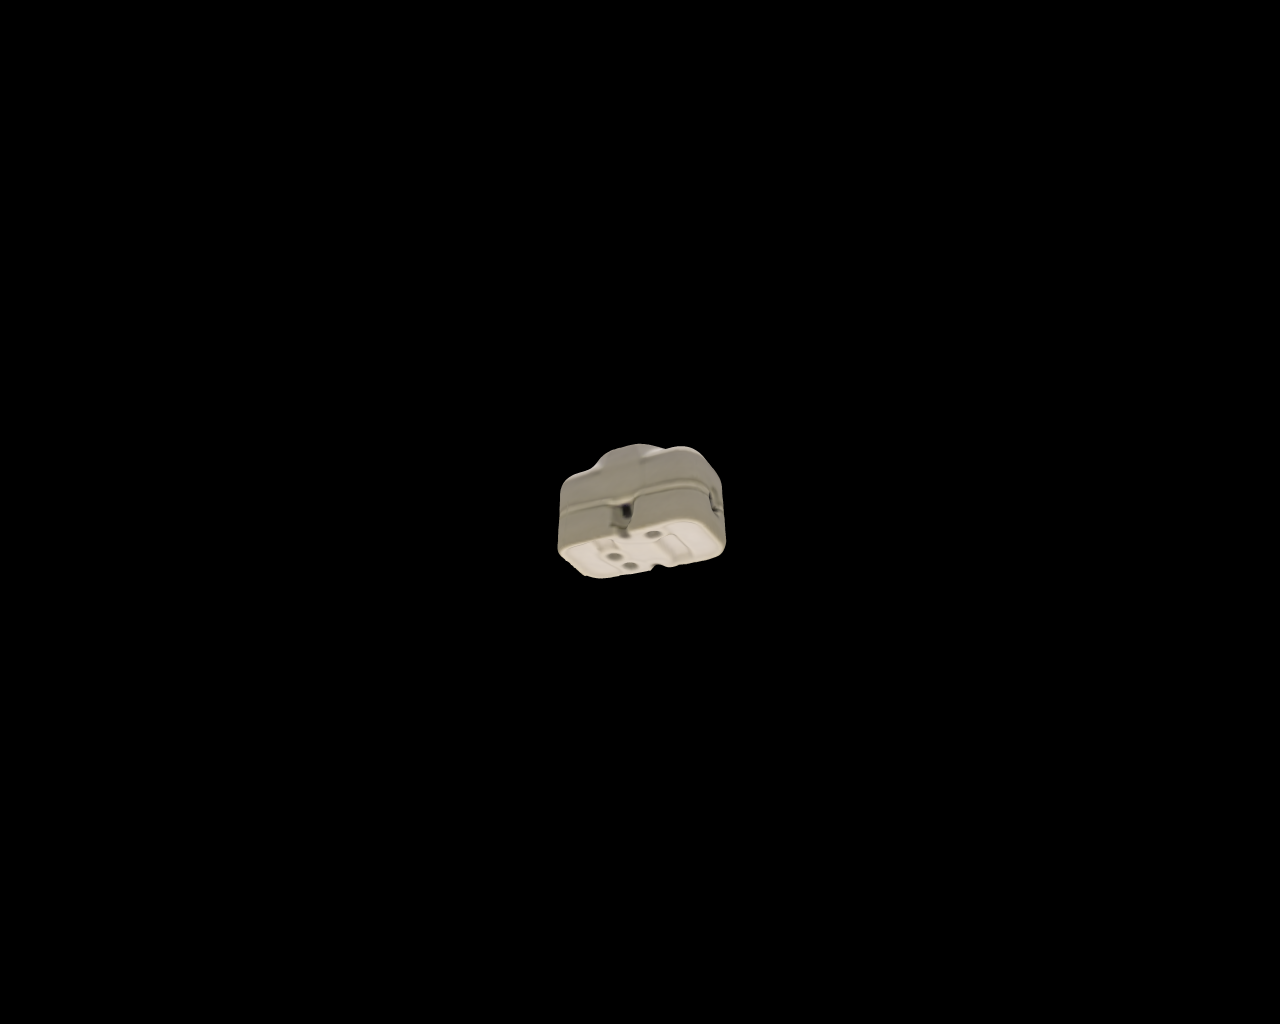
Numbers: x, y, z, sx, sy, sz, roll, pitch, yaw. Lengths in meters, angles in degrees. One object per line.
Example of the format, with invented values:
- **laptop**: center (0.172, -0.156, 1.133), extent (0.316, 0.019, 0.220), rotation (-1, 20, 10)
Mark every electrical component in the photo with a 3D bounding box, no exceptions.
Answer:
- **electrical component**: center (0.001, -0.003, 0.650), extent (0.095, 0.059, 0.053), rotation (-13, -32, 22)
